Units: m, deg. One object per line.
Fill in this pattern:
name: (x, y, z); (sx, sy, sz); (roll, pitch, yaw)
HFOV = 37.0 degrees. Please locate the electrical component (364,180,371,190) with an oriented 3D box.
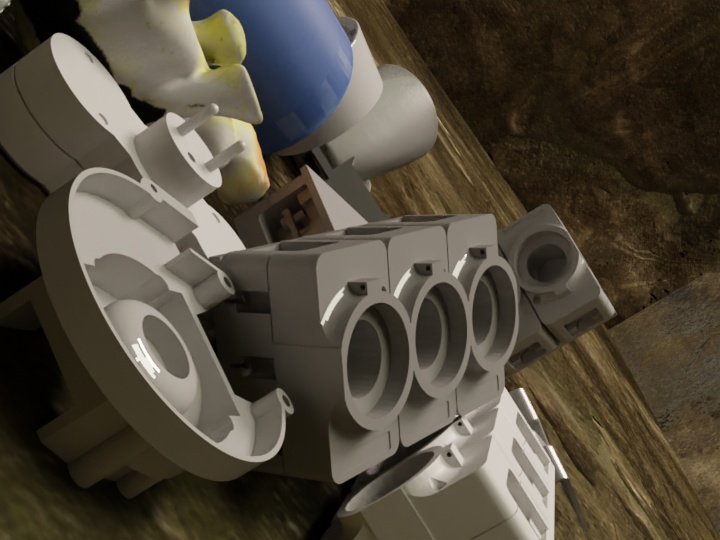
electrical component: (-0.007, -0.068, 0.899); (0.035, 0.035, 0.061); (48, 18, -36)

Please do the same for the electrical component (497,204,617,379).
electrical component: (0.108, 0.028, 0.837); (0.062, 0.150, 0.089); (40, 22, -57)

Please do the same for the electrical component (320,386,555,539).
electrical component: (0.038, 0.111, 0.511); (0.061, 0.089, 0.150); (58, 12, 0)

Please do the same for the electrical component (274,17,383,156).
electrical component: (-0.035, -0.127, 0.781); (0.060, 0.108, 0.108); (58, 11, -31)

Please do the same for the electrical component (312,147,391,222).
electrical component: (-0.019, -0.036, 0.705); (0.081, 0.064, 0.042); (58, -3, 1)

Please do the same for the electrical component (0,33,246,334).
electrical component: (-0.083, -0.040, 0.449); (0.138, 0.074, 0.052); (53, 13, -20)

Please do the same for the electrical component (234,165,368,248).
electrical component: (0.005, 0.033, 0.640); (0.186, 0.060, 0.105); (40, 21, -54)

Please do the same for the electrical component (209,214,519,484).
electrical component: (0.010, 0.027, 0.476); (0.150, 0.062, 0.089); (-15, 103, -55)

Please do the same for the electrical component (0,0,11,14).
electrical component: (-0.165, -0.126, 0.421); (0.065, 0.044, 0.044); (55, 12, -36)
